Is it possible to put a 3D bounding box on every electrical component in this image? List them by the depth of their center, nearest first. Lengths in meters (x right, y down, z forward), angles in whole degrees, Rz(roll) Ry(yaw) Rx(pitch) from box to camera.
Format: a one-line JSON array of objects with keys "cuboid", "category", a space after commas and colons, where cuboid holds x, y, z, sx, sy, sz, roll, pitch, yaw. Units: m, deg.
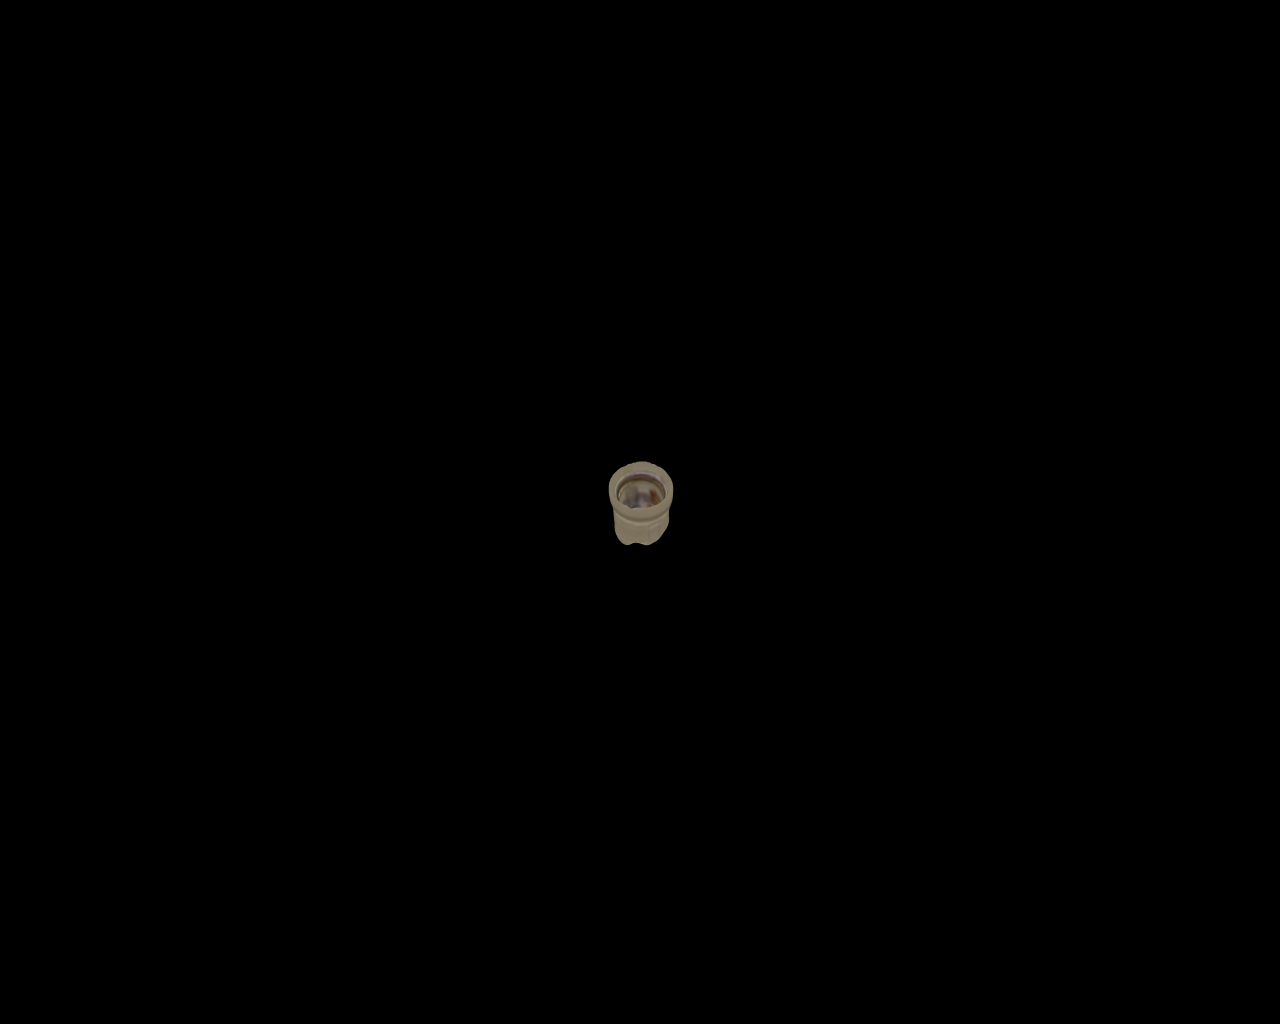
[{"cuboid": [0.001, -0.003, 0.650, 0.040, 0.040, 0.046, 0, -38, 0], "category": "electrical component"}]
